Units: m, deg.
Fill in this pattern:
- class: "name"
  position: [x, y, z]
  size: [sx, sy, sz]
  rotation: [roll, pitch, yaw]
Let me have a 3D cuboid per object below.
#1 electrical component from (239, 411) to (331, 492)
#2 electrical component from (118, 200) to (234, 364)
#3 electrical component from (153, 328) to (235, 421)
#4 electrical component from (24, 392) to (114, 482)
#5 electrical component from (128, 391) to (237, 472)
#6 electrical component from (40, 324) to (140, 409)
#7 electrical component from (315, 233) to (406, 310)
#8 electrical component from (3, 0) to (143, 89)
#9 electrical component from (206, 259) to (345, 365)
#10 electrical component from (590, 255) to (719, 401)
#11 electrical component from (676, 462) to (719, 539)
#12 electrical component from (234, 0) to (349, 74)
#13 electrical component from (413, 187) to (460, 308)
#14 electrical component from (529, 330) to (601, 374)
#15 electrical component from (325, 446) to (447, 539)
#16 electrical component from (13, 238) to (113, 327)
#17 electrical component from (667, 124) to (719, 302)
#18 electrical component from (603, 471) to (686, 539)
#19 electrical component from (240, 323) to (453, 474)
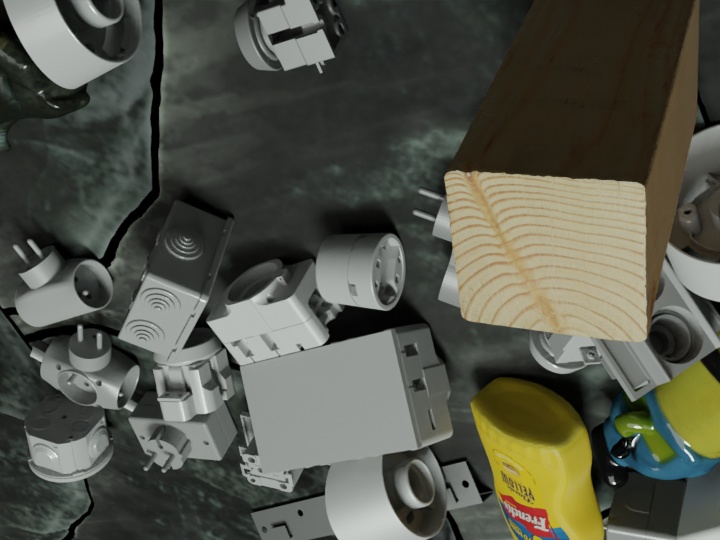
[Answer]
- class: "electrical component"
  position: [-0.068, 0.155, 0.929]
  size: [0.081, 0.063, 0.042]
  rotation: [8, 131, 19]
- class: "electrical component"
  position: [-0.141, 0.007, 0.815]
  size: [0.048, 0.099, 0.099]
  rotation: [23, 135, -12]
- class: "electrical component"
  position: [-0.141, 0.084, 0.900]
  size: [0.058, 0.078, 0.057]
  rotation: [-2, 108, 24]
- class: "electrical component"
  position: [-0.276, 0.157, 1.018]
  size: [0.080, 0.080, 0.051]
  rotation: [12, 126, 16]
- class: "electrical component"
  position: [-0.167, 0.152, 0.964]
  size: [0.083, 0.075, 0.047]
  rotation: [0, 127, 24]
- class: "electrical component"
  position: [-0.241, 0.079, 0.959]
  size: [0.077, 0.044, 0.079]
  rotation: [20, 133, 8]
- class: "electrical component"
  position: [0.000, 0.000, 0.773]
  size: [0.047, 0.055, 0.055]
  rotation: [3, 129, 27]
- class: "electrical component"
  position: [-0.188, -0.169, 0.690]
  size: [0.064, 0.099, 0.099]
  rotation: [-13, 121, 26]
- class: "electrical component"
  position: [-0.068, 0.030, 0.832]
  size: [0.089, 0.050, 0.055]
  rotation: [-16, 120, 34]
- class: "electrical component"
  position: [0.161, 0.012, 0.672]
  size: [0.121, 0.079, 0.063]
  rotation: [58, 163, 7]
- class: "electrical component"
  position: [0.282, 0.175, 0.752]
  size: [0.109, 0.108, 0.056]
  rotation: [45, 134, -15]
- class: "electrical component"
  position: [-0.044, -0.152, 0.671]
  size: [0.055, 0.048, 0.066]
  rotation: [-12, 122, 24]
- class: "electrical component"
  position: [0.071, -0.034, 0.711]
  size: [0.074, 0.052, 0.138]
  rotation: [20, 133, 8]
- class: "electrical component"
  position: [0.146, 0.040, 0.739]
  size: [0.048, 0.066, 0.055]
  rotation: [-2, 146, -18]
- class: "electrical component"
  position: [0.024, 0.182, 0.885]
  size: [0.064, 0.099, 0.099]
  rotation: [-25, 115, 32]
- class: "electrical component"
  position: [-0.261, 0.006, 0.907]
  size: [0.077, 0.043, 0.079]
  rotation: [-15, 120, 34]
- class: "electrical component"
  position: [0.220, -0.031, 0.617]
  size: [0.099, 0.099, 0.064]
  rotation: [-5, 132, 28]
- class: "electrical component"
  position: [0.227, 0.213, 0.841]
  size: [0.061, 0.061, 0.096]
  rotation: [5, 130, 21]
- class: "electrical component"
  position: [-0.010, 0.101, 0.839]
  size: [0.150, 0.062, 0.089]
  rotation: [-16, 84, 34]
